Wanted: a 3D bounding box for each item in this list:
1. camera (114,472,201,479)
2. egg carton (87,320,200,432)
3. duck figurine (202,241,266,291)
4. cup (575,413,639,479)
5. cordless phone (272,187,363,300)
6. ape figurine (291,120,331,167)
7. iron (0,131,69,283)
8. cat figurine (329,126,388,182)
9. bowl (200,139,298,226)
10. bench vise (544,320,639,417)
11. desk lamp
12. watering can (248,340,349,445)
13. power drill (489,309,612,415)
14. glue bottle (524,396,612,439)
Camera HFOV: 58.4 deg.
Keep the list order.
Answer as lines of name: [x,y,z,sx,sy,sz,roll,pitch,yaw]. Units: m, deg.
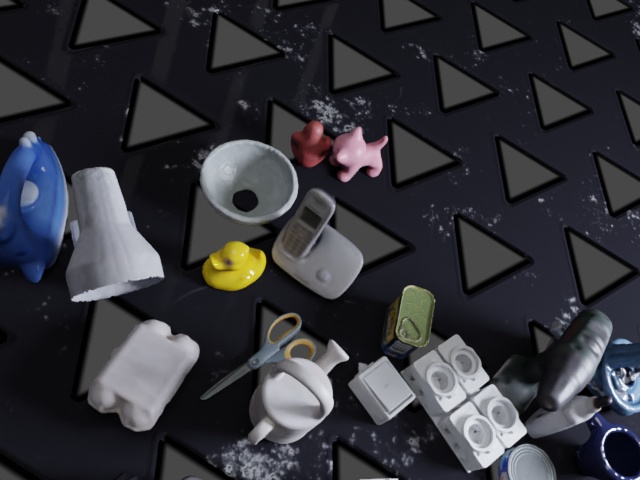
camera: [-0.208,0.347,0.721,0.136,0.100,0.143,42,59,7]
egg carton: [-0.248,0.188,0.812,0.107,0.069,0.150,30,58,0]
duck figurine: [-0.134,0.032,0.921,0.105,0.086,0.077,-13,67,-22]
cup: [0.453,0.342,0.932,0.092,0.095,0.117,-21,71,-25]
cordless phone: [0.008,0.003,0.922,0.147,0.185,0.094,34,58,3]
ape figurine: [-0.015,-0.187,1.071,0.078,0.092,0.076,22,59,-4]
iron: [-0.443,-0.074,0.850,0.119,0.141,0.258,7,61,-13]
cat figurine: [0.070,-0.167,1.072,0.128,0.117,0.067,-16,68,-24]
bowl: [-0.126,-0.087,0.994,0.168,0.074,0.167,7,61,-13]
bench vise: [0.483,0.205,0.940,0.207,0.219,0.121,21,59,-5]
desk lamp: [-0.300,0.008,0.808,0.118,0.213,0.203,-13,67,-23]
watering can: [-0.031,0.209,0.795,0.101,0.194,0.173,25,58,-3]
power drill: [0.363,0.208,0.908,0.075,0.208,0.230,46,60,10]
glue bottle: [0.399,0.272,0.906,0.078,0.173,0.037,-26,72,-27]
